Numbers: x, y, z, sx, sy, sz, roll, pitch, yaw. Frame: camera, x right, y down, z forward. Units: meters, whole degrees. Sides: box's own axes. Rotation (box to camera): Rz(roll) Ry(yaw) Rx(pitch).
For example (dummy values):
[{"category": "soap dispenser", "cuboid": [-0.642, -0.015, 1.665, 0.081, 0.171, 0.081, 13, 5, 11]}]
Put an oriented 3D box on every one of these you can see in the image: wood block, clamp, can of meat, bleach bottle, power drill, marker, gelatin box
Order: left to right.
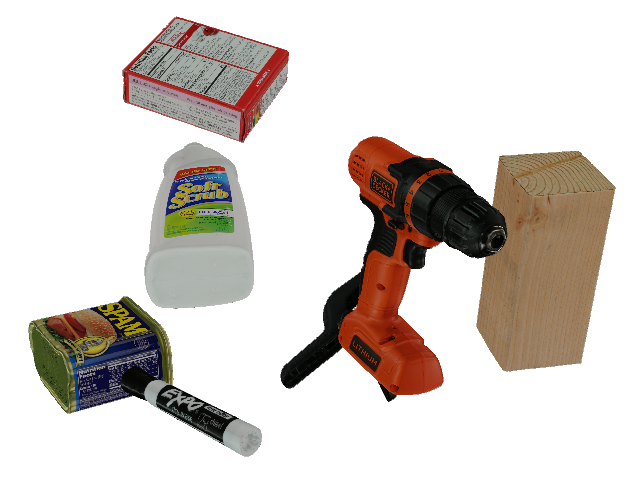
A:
[{"category": "can of meat", "cuboid": [-0.177, 0.090, 0.852, 0.083, 0.057, 0.102, -12, 23, -29]}, {"category": "marker", "cuboid": [-0.085, 0.105, 0.672, 0.121, 0.020, 0.020, 18, 12, 40]}, {"category": "bleach bottle", "cuboid": [-0.126, -0.030, 1.062, 0.102, 0.068, 0.251, -4, 32, -9]}, {"category": "gelatin box", "cuboid": [-0.075, -0.108, 0.706, 0.089, 0.030, 0.073, 19, 46, 12]}, {"category": "clamp", "cuboid": [0.044, 0.098, 1.104, 0.120, 0.171, 0.039, 16, -40, 17]}, {"category": "power drill", "cuboid": [0.076, 0.026, 0.859, 0.057, 0.188, 0.185, -5, 26, -27]}, {"category": "wood block", "cuboid": [0.225, 0.022, 1.093, 0.090, 0.206, 0.090, -5, 30, -11]}]
